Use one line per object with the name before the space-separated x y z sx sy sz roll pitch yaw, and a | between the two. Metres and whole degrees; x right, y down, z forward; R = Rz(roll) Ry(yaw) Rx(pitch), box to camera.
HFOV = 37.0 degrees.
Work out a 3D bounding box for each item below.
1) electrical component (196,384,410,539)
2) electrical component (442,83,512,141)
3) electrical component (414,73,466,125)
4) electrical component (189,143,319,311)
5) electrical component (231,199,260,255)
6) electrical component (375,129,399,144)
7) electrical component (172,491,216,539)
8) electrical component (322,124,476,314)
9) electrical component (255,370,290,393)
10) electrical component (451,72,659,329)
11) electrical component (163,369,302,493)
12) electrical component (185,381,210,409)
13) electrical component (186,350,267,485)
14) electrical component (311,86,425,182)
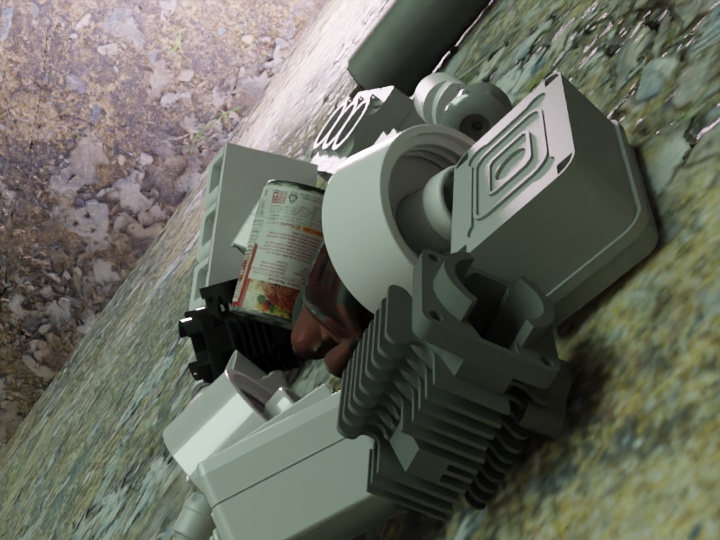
electrical component | -0.033 0.103 0.505 0.096 0.061 0.061 -27 -24 -5
electrical component | 0.085 -0.110 0.748 0.048 0.048 0.062 -47 10 33
electrical component | 0.069 -0.128 0.841 0.043 0.043 0.081 -53 14 11
electrical component | -0.096 -0.027 0.971 0.062 0.089 0.150 151 128 -63
electrical component | -0.045 -0.019 0.885 0.096 0.061 0.061 20 73 36
electrical component | 0.030 -0.070 0.824 0.055 0.050 0.089 -53 14 12
electrical component | -0.119 0.191 0.766 0.061 0.035 0.035 -63 15 -18
electrical component | 0.040 -0.028 0.588 0.060 0.108 0.108 -29 30 50
electrical component | -0.064 0.102 0.698 0.081 0.063 0.042 -15 -10 -33
electrical component | 0.091 -0.034 0.513 0.078 0.057 0.113 -42 19 26
electrical component | -0.047 0.100 0.593 0.060 0.108 0.108 -50 14 0
electrical component | -0.128 0.117 0.945 0.045 0.045 0.055 -49 15 26
electrical component | -0.092 0.116 0.785 0.099 0.064 0.099 -51 15 19
electrical component | 0.007 -0.116 0.984 0.089 0.062 0.150 -56 14 -1
